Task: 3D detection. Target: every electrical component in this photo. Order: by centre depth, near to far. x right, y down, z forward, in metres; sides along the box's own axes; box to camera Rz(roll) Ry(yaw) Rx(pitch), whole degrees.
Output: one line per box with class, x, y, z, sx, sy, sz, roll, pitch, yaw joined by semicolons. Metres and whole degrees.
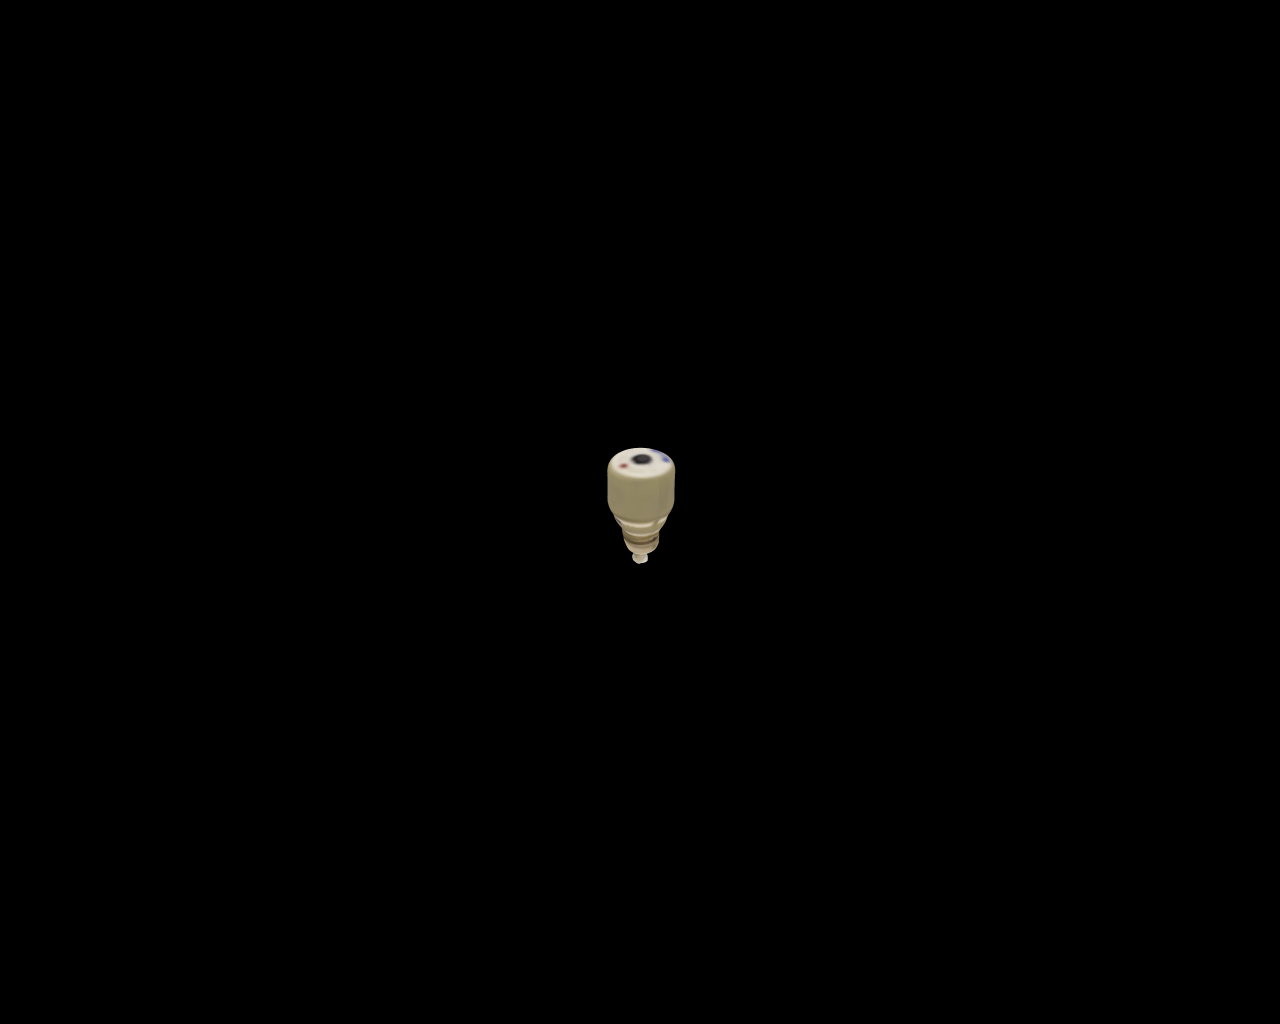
electrical component;0.001;-0.003;0.650;0.040;0.078;0.040;0;33;0
